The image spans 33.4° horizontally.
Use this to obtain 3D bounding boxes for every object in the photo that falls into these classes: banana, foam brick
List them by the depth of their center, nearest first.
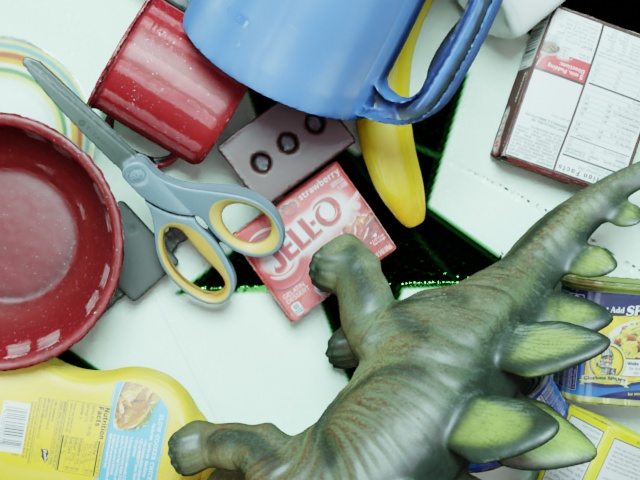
[{"bbox_3d":[-0.023,-0.064,0.714,0.078,0.051,0.053,-37,95,-3],"label":"foam brick"},{"bbox_3d":[0.057,-0.110,0.727,0.069,0.037,0.198,12,91,-4],"label":"banana"}]

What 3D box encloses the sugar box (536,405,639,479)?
[{"bbox_3d":[0.174,0.209,0.726,0.093,0.048,0.176,26,91,-34],"label":"sugar box"}]

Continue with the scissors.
[{"bbox_3d":[-0.093,-0.044,0.670,0.096,0.016,0.201,-21,118,13],"label":"scissors"}]

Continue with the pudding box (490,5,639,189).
[{"bbox_3d":[0.179,-0.095,0.737,0.090,0.039,0.113,19,92,-6],"label":"pudding box"}]

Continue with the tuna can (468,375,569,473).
[{"bbox_3d":[0.122,0.119,0.715,0.086,0.086,0.034,-30,95,-3],"label":"tuna can"}]

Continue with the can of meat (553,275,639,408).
[{"bbox_3d":[0.214,0.069,0.735,0.102,0.057,0.084,4,93,-5],"label":"can of meat"}]

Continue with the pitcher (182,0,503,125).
[{"bbox_3d":[0.034,-0.195,0.618,0.149,0.145,0.243,16,120,-26],"label":"pitcher"}]

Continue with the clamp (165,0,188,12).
[{"bbox_3d":[-0.108,-0.247,0.709,0.164,0.036,0.210,-31,96,-2],"label":"clamp"}]

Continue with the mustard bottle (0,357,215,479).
[{"bbox_3d":[-0.138,0.129,0.708,0.191,0.058,0.096,11,91,-5],"label":"mustard bottle"}]

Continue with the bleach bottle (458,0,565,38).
[{"bbox_3d":[0.189,-0.247,0.709,0.250,0.068,0.102,-41,118,-9],"label":"bleach bottle"}]

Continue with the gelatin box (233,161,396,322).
[{"bbox_3d":[-0.005,0.001,0.728,0.089,0.030,0.073,-35,94,-3],"label":"gelatin box"}]

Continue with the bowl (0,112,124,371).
[{"bbox_3d":[-0.203,0.000,0.679,0.162,0.055,0.162,0,96,-4],"label":"bowl"}]

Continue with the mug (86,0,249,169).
[{"bbox_3d":[-0.099,-0.093,0.696,0.081,0.093,0.117,31,119,-10],"label":"mug"}]
